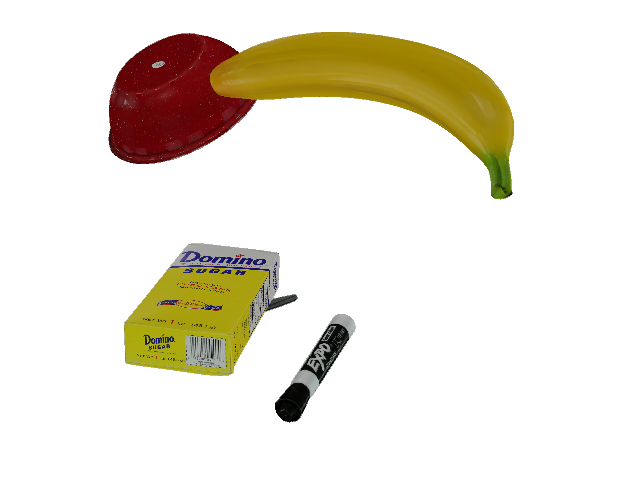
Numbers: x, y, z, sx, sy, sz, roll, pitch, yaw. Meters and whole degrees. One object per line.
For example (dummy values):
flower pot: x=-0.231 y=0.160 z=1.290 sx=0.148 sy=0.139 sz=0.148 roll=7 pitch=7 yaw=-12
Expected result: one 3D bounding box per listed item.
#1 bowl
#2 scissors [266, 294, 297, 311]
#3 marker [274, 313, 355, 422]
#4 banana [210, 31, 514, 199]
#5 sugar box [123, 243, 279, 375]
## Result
bowl: x=-0.137 y=-0.143 z=0.990 sx=0.162 sy=0.055 sz=0.162 roll=-17 pitch=38 yaw=14
scissors: x=-0.101 y=0.095 z=1.149 sx=0.201 sy=0.016 sz=0.096 roll=-6 pitch=31 yaw=-22
marker: x=-0.003 y=0.087 z=0.739 sx=0.020 sy=0.020 sz=0.121 roll=0 pitch=25 yaw=22
banana: x=0.031 y=-0.086 z=0.602 sx=0.198 sy=0.069 sz=0.037 roll=22 pitch=-30 yaw=26
sugar box: x=-0.100 y=0.055 z=0.944 sx=0.093 sy=0.048 sz=0.176 roll=6 pitch=25 yaw=9
